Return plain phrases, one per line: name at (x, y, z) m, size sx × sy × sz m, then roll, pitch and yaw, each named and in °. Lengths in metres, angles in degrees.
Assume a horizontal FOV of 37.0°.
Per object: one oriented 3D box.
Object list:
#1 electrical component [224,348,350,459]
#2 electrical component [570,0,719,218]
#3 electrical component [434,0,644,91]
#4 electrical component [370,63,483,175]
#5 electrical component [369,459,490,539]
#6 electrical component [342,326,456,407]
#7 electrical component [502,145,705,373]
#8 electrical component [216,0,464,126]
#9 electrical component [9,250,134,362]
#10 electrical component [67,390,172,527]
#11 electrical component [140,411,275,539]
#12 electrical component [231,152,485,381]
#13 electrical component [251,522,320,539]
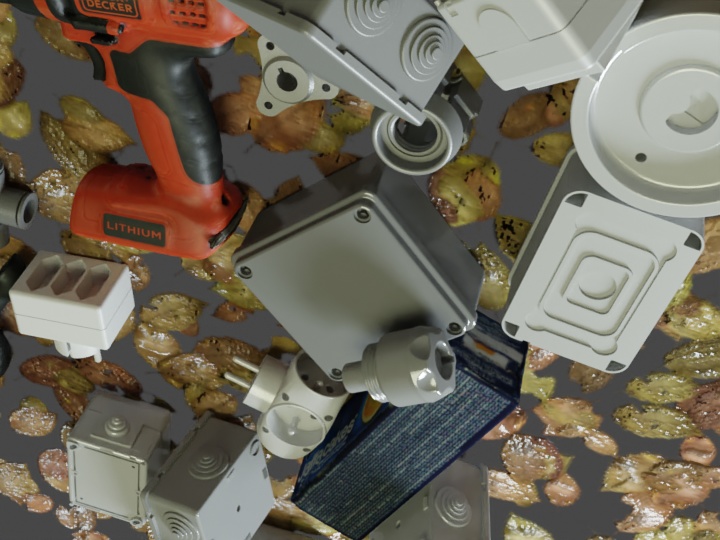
electrical component at (-0.054, 0.083, 0.734) m, size 0.079 × 0.044 × 0.077 m, roll 27°, pitch 132°, yaw -5°
electrical component at (0.158, -0.086, 0.512) m, size 0.108 × 0.060 × 0.108 m, roll 9°, pitch 131°, yaw 11°
electrical component at (0.093, -0.131, 0.478) m, size 0.061 × 0.096 × 0.062 m, roll 47°, pitch 156°, yaw -22°
electrical component at (0.032, -0.082, 0.559) m, size 0.048 × 0.055 × 0.066 m, roll -27°, pitch 117°, yaw 34°
electrical component at (0.046, 0.185, 0.752) m, size 0.048 × 0.099 × 0.099 m, roll 24°, pitch 134°, yaw -20°
electrical component at (0.020, 0.056, 0.610) m, size 0.062 × 0.043 × 0.043 m, roll -14°, pitch 123°, yaw 28°
electrical component at (0.132, -0.008, 0.587) m, size 0.078 × 0.057 × 0.113 m, roll 20°, pitch 132°, yaw 1°
electrical component at (-0.010, -0.119, 0.502) m, size 0.100 × 0.048 × 0.100 m, roll 30°, pitch -177°, yaw -46°
electrical component at (-0.193, 0.034, 0.736) m, size 0.066 × 0.047 × 0.076 m, roll 10°, pitch 131°, yaw 10°
electrical component at (-0.178, 0.134, 0.806) m, size 0.062 × 0.061 × 0.096 m, roll 16°, pitch 132°, yaw 5°
electrical component at (-0.108, 0.168, 0.788) m, size 0.048 × 0.099 × 0.099 m, roll 13°, pitch 133°, yaw 24°
electrical component at (0.000, 0.000, 0.639) m, size 0.109 × 0.056 × 0.108 m, roll -24°, pitch 118°, yaw 33°
electrical component at (-0.068, 0.243, 0.873) m, size 0.077 × 0.044 × 0.079 m, roll 15°, pitch 132°, yaw 6°
